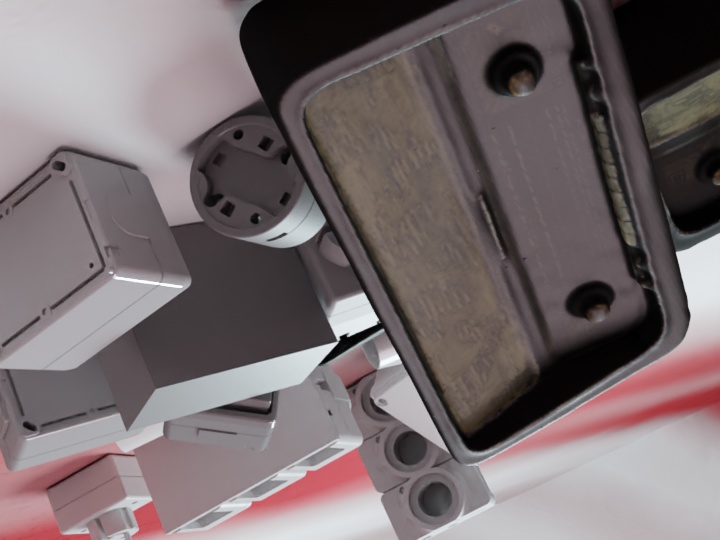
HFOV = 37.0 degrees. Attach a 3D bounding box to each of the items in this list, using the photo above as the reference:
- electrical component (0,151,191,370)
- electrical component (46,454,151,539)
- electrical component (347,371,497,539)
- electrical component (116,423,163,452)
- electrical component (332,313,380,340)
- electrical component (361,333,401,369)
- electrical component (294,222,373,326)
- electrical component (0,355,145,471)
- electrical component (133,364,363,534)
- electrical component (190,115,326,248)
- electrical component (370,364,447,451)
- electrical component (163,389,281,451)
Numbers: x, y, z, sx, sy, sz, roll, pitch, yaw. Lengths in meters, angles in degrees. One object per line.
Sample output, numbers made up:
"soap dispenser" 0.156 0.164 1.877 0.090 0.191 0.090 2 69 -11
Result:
"electrical component" -0.130 0.002 0.474 0.096 0.061 0.061 -34 159 21
"electrical component" -0.202 0.198 0.865 0.066 0.076 0.047 -30 160 11
"electrical component" 0.050 0.165 0.987 0.089 0.150 0.061 -28 162 5
"electrical component" -0.128 0.084 0.717 0.081 0.043 0.043 -25 161 -3
"electrical component" 0.000 0.000 0.641 0.089 0.055 0.050 -23 161 -10
"electrical component" 0.038 0.048 0.832 0.077 0.044 0.079 -21 160 -15
"electrical component" -0.006 -0.018 0.573 0.047 0.065 0.076 -18 159 -21
"electrical component" -0.169 0.069 0.597 0.096 0.061 0.061 -13 157 -33
"electrical component" -0.085 0.121 0.796 0.150 0.089 0.062 -31 160 14
"electrical component" -0.043 -0.038 0.494 0.055 0.055 0.047 -30 164 12
"electrical component" 0.084 0.094 0.910 0.109 0.056 0.109 35 128 -18
"electrical component" -0.076 0.049 0.626 0.062 0.096 0.061 9 152 -9
